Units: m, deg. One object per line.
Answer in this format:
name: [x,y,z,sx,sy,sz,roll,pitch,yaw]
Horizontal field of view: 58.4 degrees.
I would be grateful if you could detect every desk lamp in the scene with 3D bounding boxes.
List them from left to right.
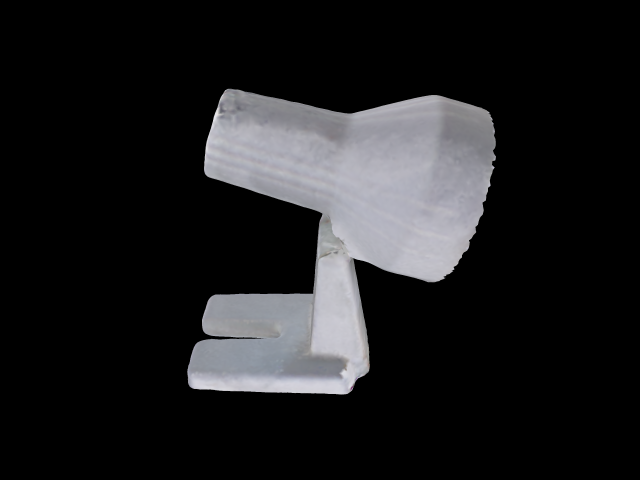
desk lamp: [0.004,0.001,0.400,0.203,0.214,0.118,0,32,0]
